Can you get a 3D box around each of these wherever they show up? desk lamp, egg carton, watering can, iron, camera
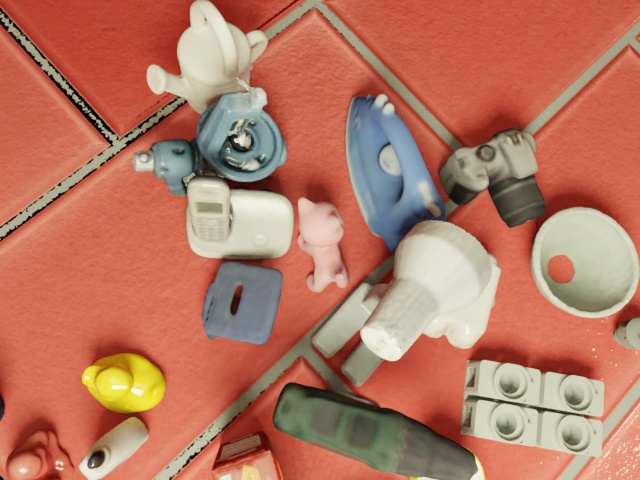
[{"bbox_3d":[0.103,0.088,0.742,0.118,0.213,0.203,43,75,3],"label":"desk lamp"},{"bbox_3d":[0.199,0.077,0.834,0.107,0.069,0.150,19,75,-3],"label":"egg carton"},{"bbox_3d":[-0.151,-0.248,0.793,0.101,0.194,0.173,36,75,1],"label":"watering can"},{"bbox_3d":[0.106,-0.122,0.829,0.119,0.141,0.258,-19,80,-12],"label":"iron"},{"bbox_3d":[0.277,-0.088,0.868,0.143,0.100,0.137,-20,81,-12],"label":"camera"}]

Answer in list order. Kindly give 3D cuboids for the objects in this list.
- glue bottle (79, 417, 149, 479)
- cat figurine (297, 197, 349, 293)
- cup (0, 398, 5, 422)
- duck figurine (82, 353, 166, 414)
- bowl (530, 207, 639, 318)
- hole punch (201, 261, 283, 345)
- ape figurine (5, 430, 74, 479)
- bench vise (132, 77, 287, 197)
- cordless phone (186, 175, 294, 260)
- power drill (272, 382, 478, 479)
[{"bbox_3d":[-0.248,0.251,0.673,0.037,0.173,0.078,44,75,4],"label":"glue bottle"},{"bbox_3d":[0.007,0.003,0.797,0.067,0.117,0.128,-15,79,-11],"label":"cat figurine"},{"bbox_3d":[-0.426,0.224,0.693,0.092,0.095,0.118,4,76,-7],"label":"cup"},{"bbox_3d":[-0.253,0.183,0.733,0.104,0.086,0.077,17,75,-4],"label":"duck figurine"},{"bbox_3d":[0.386,0.038,0.868,0.167,0.074,0.167,2,77,-8],"label":"bowl"},{"bbox_3d":[-0.106,0.087,0.775,0.101,0.091,0.109,14,75,-5],"label":"hole punch"},{"bbox_3d":[-0.347,0.272,0.695,0.076,0.092,0.078,6,76,-7],"label":"ape figurine"},{"bbox_3d":[-0.136,-0.121,0.752,0.208,0.219,0.121,-32,83,-14],"label":"bench vise"},{"bbox_3d":[-0.105,-0.035,0.755,0.147,0.185,0.094,-1,77,-8],"label":"cordless phone"},{"bbox_3d":[0.053,0.233,0.704,0.229,0.208,0.076,18,75,-4],"label":"power drill"}]
